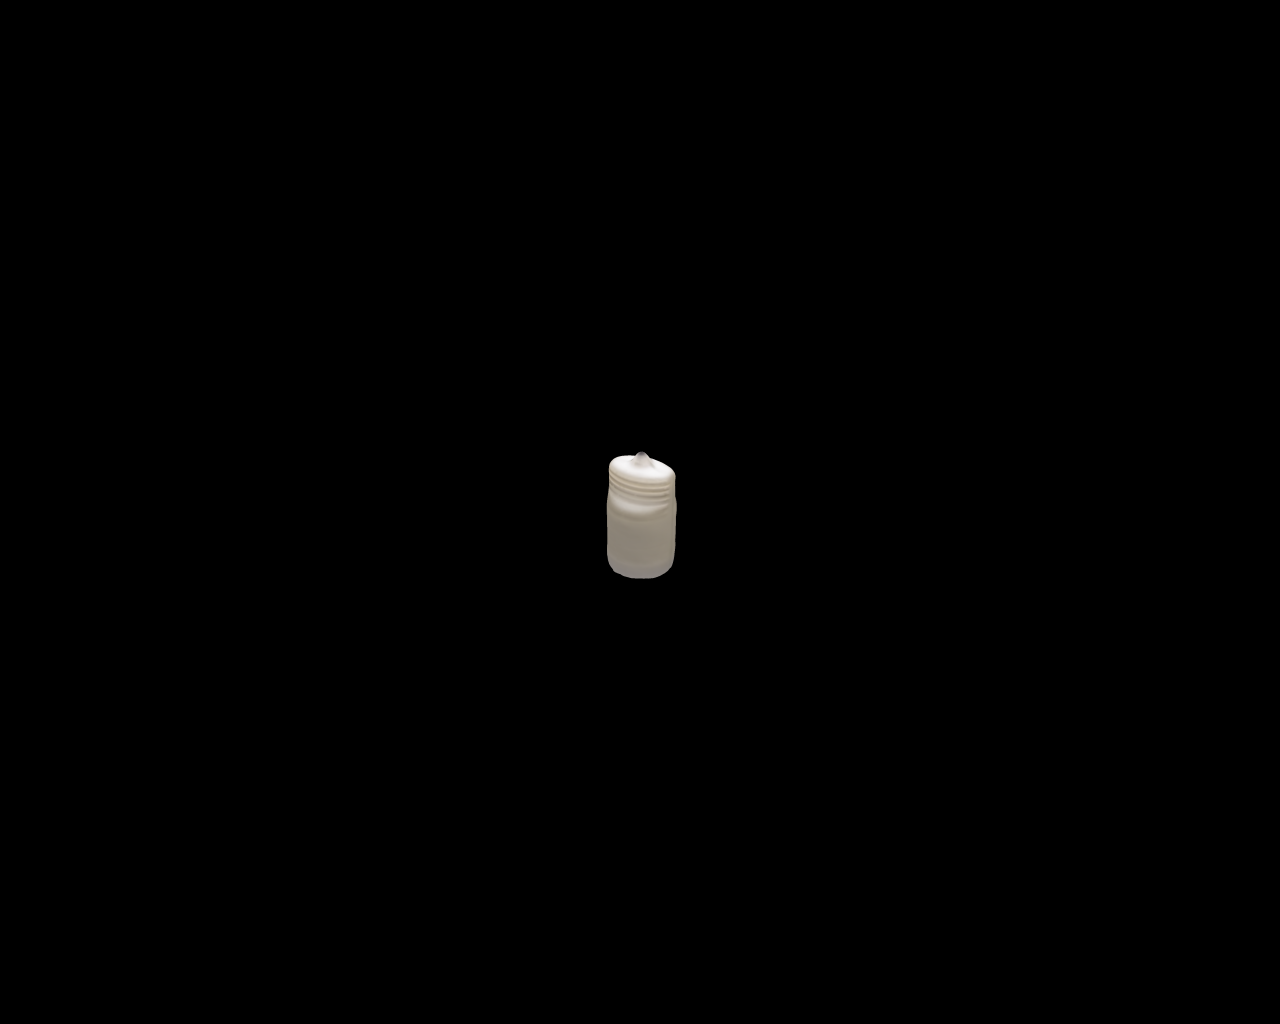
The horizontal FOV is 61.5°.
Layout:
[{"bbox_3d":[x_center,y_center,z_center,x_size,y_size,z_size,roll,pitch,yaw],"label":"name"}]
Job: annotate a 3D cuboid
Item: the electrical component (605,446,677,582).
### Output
[{"bbox_3d":[0.001,-0.003,0.650,0.043,0.080,0.043,0,34,0],"label":"electrical component"}]
